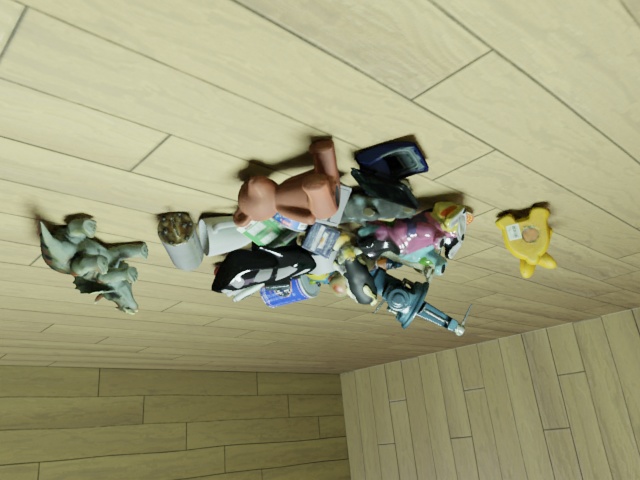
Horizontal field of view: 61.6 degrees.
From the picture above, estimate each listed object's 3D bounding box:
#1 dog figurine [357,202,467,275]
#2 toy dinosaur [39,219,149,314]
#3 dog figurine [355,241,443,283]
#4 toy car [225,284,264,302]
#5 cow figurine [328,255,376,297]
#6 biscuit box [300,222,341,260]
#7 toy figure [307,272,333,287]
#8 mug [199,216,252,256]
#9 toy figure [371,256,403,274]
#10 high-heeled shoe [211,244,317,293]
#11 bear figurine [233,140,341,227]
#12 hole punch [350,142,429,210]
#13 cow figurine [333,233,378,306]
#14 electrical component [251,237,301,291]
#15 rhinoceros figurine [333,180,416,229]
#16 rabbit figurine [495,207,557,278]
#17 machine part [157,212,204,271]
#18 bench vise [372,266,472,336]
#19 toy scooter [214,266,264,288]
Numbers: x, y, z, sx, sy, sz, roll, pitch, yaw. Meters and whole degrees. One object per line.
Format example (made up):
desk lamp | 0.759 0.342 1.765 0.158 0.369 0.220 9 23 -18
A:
dog figurine | 0.186 -0.023 1.166 0.219 0.191 0.108 18 141 30
toy dinosaur | -0.518 0.040 1.168 0.192 0.131 0.404 -12 152 15
dog figurine | 0.194 0.018 1.306 0.191 0.121 0.172 16 170 21
toy car | -0.144 0.076 1.311 0.202 0.073 0.056 -30 172 -12
cow figurine | 0.084 0.081 1.353 0.127 0.085 0.195 -46 178 39
biscuit box | -0.002 -0.003 1.127 0.059 0.062 0.202 25 180 -3
toy figure | -0.010 0.071 1.413 0.089 0.082 0.180 -10 161 10
mug | -0.194 -0.019 1.143 0.107 0.081 0.109 -11 159 -28
toy figure | 0.155 0.071 1.479 0.155 0.064 0.057 -19 127 26
high-heeled shoe | -0.127 0.073 1.195 0.145 0.086 0.249 22 142 -33
bear figurine | -0.066 -0.091 0.932 0.196 0.120 0.131 3 145 14
hole punch | 0.127 -0.122 0.961 0.116 0.092 0.142 17 173 29
cow figurine | 0.076 0.068 1.204 0.068 0.167 0.098 -28 -157 -5
electrical component | -0.103 0.052 1.261 0.115 0.134 0.058 -7 160 -1
rhinoceros figurine | 0.101 -0.071 1.093 0.190 0.073 0.112 -6 170 -3
rabbit figurine | 0.511 0.002 1.302 0.122 0.162 0.173 -25 172 14
machine part | -0.302 0.006 1.174 0.079 0.079 0.243 -3 160 -5
bench vise | 0.228 0.154 1.273 0.241 0.129 0.223 28 174 4
toy scooter | -0.185 0.077 1.394 0.184 0.075 0.135 2 157 -5
